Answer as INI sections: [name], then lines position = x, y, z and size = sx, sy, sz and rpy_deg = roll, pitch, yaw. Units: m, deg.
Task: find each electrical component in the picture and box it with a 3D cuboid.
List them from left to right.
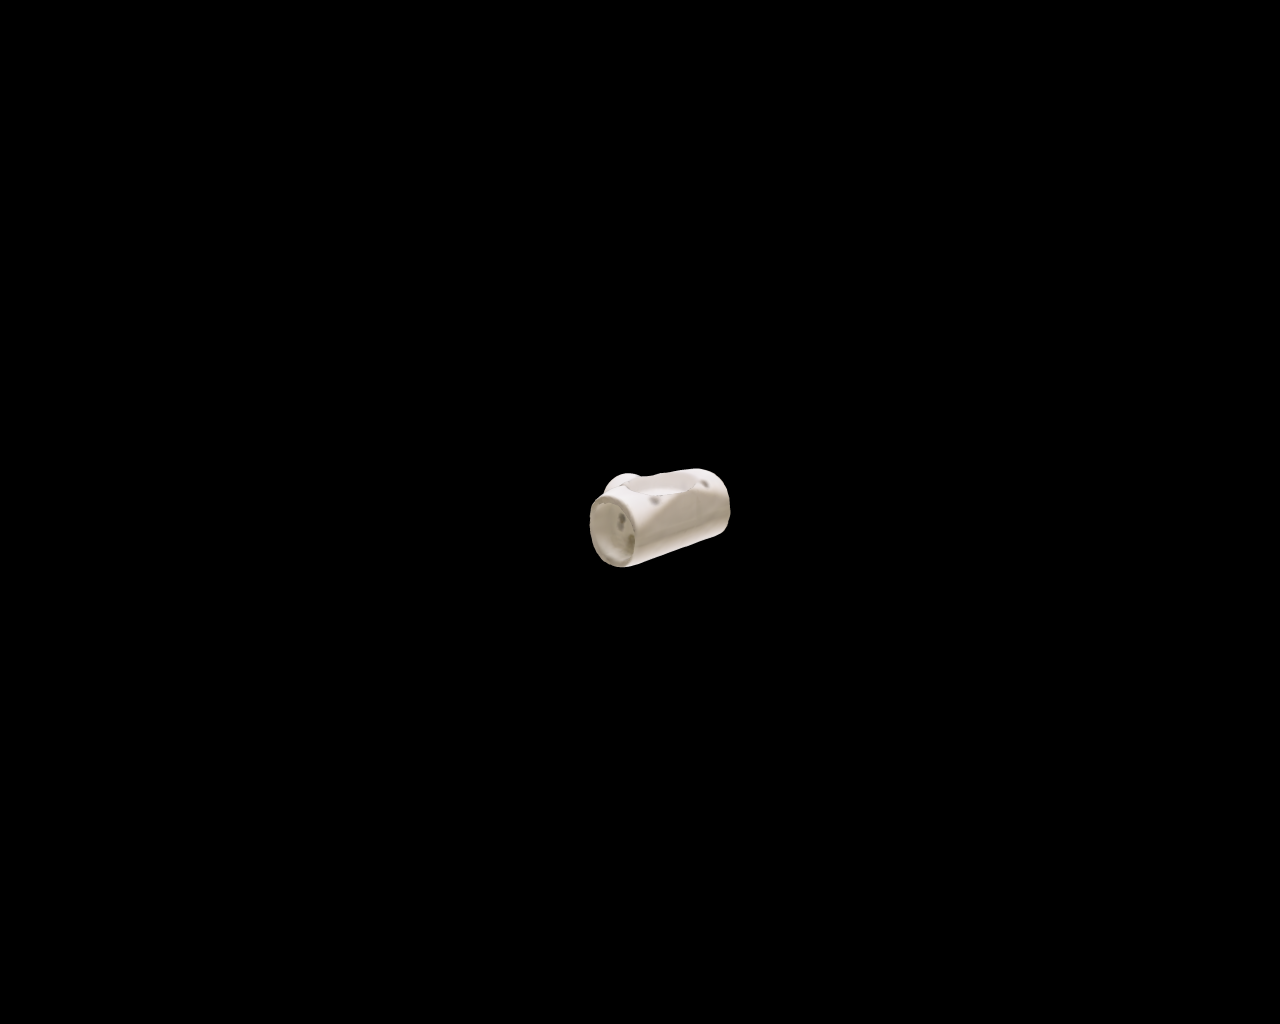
[electrical component]
position = 0.001, -0.003, 0.650
size = 0.077, 0.044, 0.079
rpy_deg = -17, 27, -38
